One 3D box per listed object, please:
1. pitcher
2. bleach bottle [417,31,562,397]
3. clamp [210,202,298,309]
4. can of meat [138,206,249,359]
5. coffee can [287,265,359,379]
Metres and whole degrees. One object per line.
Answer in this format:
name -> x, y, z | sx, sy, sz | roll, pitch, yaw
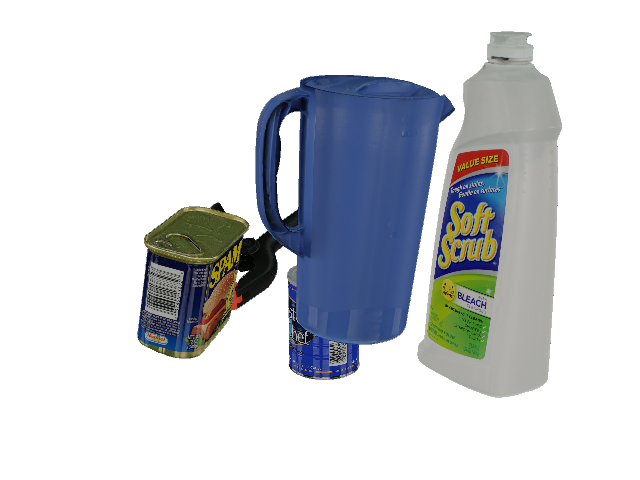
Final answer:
pitcher -> 0.028, -0.031, 0.997 | 0.149, 0.243, 0.144 | 11, 17, 21
bleach bottle -> 0.123, -0.022, 0.761 | 0.067, 0.251, 0.103 | -10, 19, -32
clamp -> -0.074, 0.012, 1.225 | 0.120, 0.039, 0.171 | -6, 42, 6
can of meat -> -0.098, 0.031, 0.810 | 0.057, 0.084, 0.102 | 15, 21, 10
coffee can -> 0.005, 0.111, 1.508 | 0.103, 0.140, 0.103 | 0, 19, 0
